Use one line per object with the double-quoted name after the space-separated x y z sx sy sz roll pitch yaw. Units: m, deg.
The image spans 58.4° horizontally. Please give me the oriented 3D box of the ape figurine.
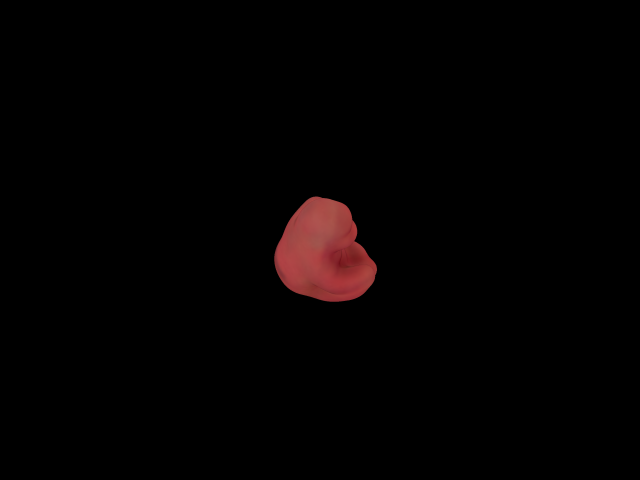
0.004 0.001 0.400 0.076 0.092 0.078 -10 70 -3 "ape figurine"
